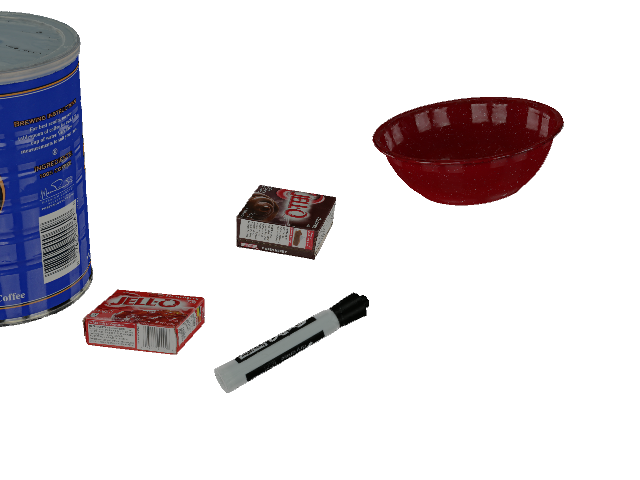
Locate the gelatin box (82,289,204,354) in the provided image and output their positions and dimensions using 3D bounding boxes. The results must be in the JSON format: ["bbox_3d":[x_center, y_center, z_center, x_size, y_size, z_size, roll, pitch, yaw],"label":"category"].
[{"bbox_3d":[-0.158,0.072,0.962,0.089,0.030,0.073,5,19,13],"label":"gelatin box"}]

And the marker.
[{"bbox_3d":[-0.017,0.069,0.744,0.121,0.020,0.020,-28,10,-19],"label":"marker"}]

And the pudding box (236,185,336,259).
[{"bbox_3d":[-0.036,-0.021,1.161,0.090,0.039,0.113,8,24,8],"label":"pudding box"}]

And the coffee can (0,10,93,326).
[{"bbox_3d":[-0.176,-0.040,0.568,0.103,0.140,0.103,2,28,-1],"label":"coffee can"}]

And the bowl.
[{"bbox_3d":[0.128,-0.073,0.918,0.162,0.055,0.162,-8,24,3],"label":"bowl"}]
